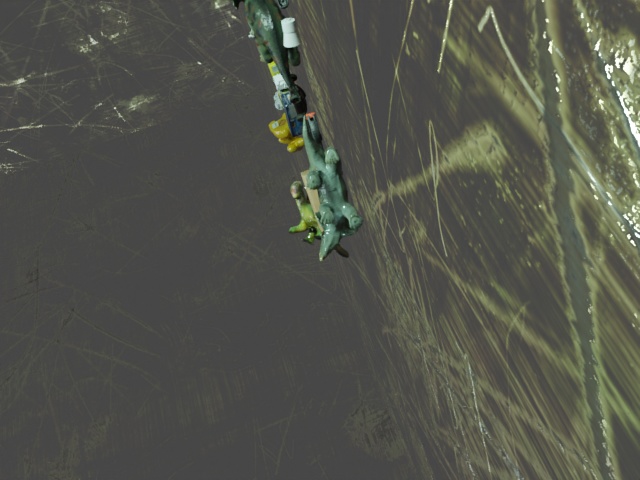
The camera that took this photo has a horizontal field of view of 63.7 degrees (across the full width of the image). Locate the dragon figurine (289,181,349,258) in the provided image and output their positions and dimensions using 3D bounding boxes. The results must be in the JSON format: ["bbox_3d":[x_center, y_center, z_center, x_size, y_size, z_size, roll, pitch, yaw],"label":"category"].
[{"bbox_3d":[0.006,-0.097,1.924,0.122,0.246,0.405,-5,-21,33],"label":"dragon figurine"}]
